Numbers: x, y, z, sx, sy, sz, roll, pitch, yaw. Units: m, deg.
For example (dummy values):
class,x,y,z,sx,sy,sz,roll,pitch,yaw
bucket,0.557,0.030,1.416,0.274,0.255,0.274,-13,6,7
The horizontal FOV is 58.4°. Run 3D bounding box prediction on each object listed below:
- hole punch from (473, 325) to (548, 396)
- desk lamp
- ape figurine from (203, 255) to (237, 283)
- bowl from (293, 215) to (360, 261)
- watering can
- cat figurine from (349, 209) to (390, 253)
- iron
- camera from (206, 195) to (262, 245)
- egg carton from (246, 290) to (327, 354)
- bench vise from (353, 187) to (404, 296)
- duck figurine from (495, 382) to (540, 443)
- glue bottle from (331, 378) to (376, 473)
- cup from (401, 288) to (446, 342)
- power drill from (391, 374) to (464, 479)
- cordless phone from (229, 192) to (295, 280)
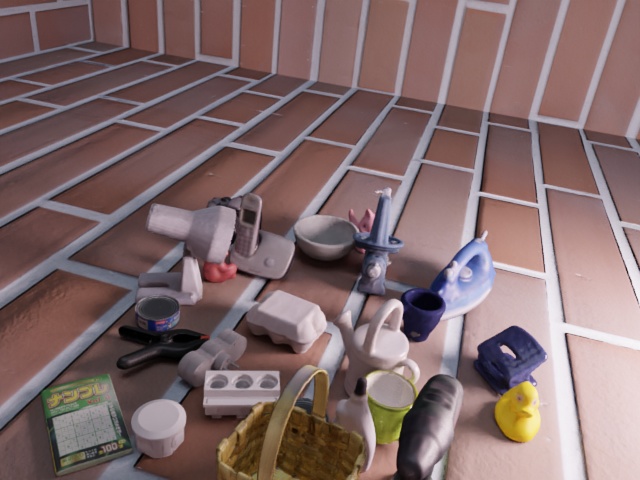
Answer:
class,x,y,z,sx,sy,sz,roll,pitch,yaw
hole punch,0.360,0.227,1.087,0.101,0.091,0.108,-6,32,-22
desk lamp,-0.278,0.025,1.182,0.203,0.213,0.117,0,30,-11
ape figurine,-0.227,0.045,1.283,0.076,0.092,0.077,-14,35,-33
bowl,0.013,0.005,1.424,0.167,0.075,0.167,5,29,-3
watering can,0.096,0.185,0.997,0.172,0.194,0.101,15,30,14
cat figurine,0.116,-0.035,1.474,0.067,0.118,0.127,-18,38,-37
iron,0.315,0.076,1.294,0.118,0.141,0.259,24,33,28
camera,-0.232,-0.052,1.445,0.143,0.101,0.137,14,30,12
egg carton,-0.066,0.160,1.135,0.150,0.069,0.107,18,31,20
bench vise,0.144,0.004,1.306,0.121,0.220,0.207,1,30,-11
duck figurine,0.349,0.283,0.990,0.077,0.086,0.105,12,29,10
glue bottle,0.051,0.271,0.855,0.078,0.173,0.037,11,29,7
cup,0.192,0.162,1.162,0.118,0.095,0.091,-10,33,-28
power drill,0.140,0.300,0.787,0.075,0.208,0.230,17,31,18
cordless phone,-0.128,-0.009,1.305,0.147,0.185,0.094,14,30,13
